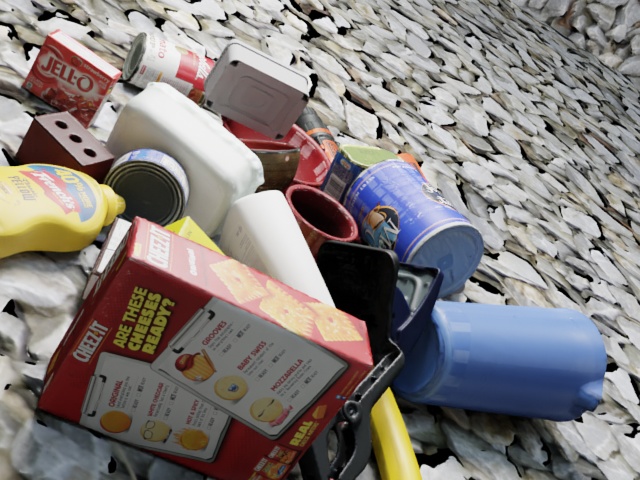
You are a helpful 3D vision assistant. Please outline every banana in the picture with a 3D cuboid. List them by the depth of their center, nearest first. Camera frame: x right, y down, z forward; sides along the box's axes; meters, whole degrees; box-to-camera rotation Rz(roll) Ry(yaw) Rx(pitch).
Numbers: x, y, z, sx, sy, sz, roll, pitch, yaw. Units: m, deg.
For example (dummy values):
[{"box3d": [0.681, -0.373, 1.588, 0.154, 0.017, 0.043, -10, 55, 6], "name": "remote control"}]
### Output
[{"box3d": [0.070, 0.198, 0.999, 0.037, 0.069, 0.198, -12, 32, -2], "name": "banana"}]

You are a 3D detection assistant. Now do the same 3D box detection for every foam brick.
[{"box3d": [-0.258, -0.084, 1.080, 0.078, 0.051, 0.052, 43, 28, 13], "name": "foam brick"}]

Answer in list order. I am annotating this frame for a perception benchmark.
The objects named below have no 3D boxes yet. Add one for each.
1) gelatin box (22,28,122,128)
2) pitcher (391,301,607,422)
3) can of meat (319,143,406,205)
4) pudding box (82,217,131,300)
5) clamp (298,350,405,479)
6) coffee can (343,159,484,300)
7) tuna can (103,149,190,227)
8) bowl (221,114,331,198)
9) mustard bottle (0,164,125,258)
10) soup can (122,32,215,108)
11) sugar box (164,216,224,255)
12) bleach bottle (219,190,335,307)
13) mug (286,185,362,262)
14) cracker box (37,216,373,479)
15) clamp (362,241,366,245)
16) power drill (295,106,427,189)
[{"box3d": [-0.276, -0.179, 1.187, 0.089, 0.073, 0.030, 34, 27, -3], "name": "gelatin box"}, {"box3d": [0.185, 0.126, 1.185, 0.242, 0.149, 0.145, 10, 70, -36], "name": "pitcher"}, {"box3d": [0.050, -0.066, 1.285, 0.101, 0.084, 0.057, 1, 34, -43], "name": "can of meat"}, {"box3d": [-0.155, 0.036, 1.000, 0.113, 0.039, 0.090, 24, 35, -11], "name": "pudding box"}, {"box3d": [0.011, 0.144, 0.950, 0.120, 0.039, 0.171, 34, 54, -20], "name": "clamp"}, {"box3d": [0.104, -0.013, 1.208, 0.102, 0.103, 0.140, 11, 28, -40], "name": "coffee can"}, {"box3d": [-0.175, -0.048, 1.080, 0.086, 0.086, 0.033, 30, 26, -11], "name": "tuna can"}, {"box3d": [-0.064, -0.102, 1.328, 0.162, 0.055, 0.162, 27, 28, -16], "name": "bowl"}, {"box3d": [-0.257, -0.030, 0.987, 0.096, 0.058, 0.191, 48, 29, 25], "name": "mustard bottle"}, {"box3d": [-0.190, -0.214, 1.350, 0.102, 0.069, 0.068, 20, 31, -27], "name": "soup can"}, {"box3d": [-0.087, 0.073, 0.944, 0.176, 0.048, 0.093, 46, 39, -24], "name": "sugar box"}, {"box3d": [-0.022, 0.076, 1.067, 0.068, 0.103, 0.251, -15, 61, -24], "name": "bleach bottle"}, {"box3d": [-0.008, 0.001, 1.198, 0.117, 0.082, 0.093, 17, 32, -32], "name": "mug"}, {"box3d": [-0.091, 0.098, 0.856, 0.213, 0.164, 0.072, 26, 26, -19], "name": "cracker box"}, {"box3d": [0.049, -0.016, 1.336, 0.164, 0.036, 0.209, 31, 21, 8], "name": "clamp"}, {"box3d": [0.053, -0.104, 1.469, 0.187, 0.057, 0.184, 13, 38, -32], "name": "power drill"}]
